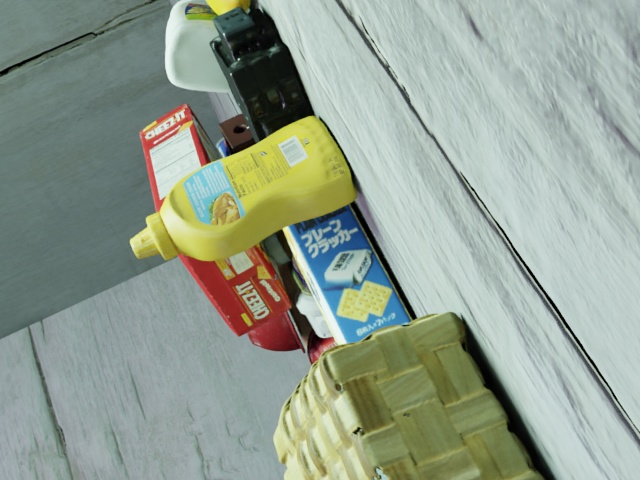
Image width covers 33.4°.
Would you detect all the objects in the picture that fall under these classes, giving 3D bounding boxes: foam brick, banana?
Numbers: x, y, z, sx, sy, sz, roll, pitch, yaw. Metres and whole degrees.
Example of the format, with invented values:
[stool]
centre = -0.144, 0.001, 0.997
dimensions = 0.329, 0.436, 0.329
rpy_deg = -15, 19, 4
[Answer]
[foam brick]
centre = -0.054, -0.103, 1.091
dimensions = 0.053, 0.078, 0.051
rpy_deg = 57, 171, 50
[banana]
centre = -0.103, -0.259, 1.058
dimensions = 0.198, 0.037, 0.069
rpy_deg = 61, 176, 47

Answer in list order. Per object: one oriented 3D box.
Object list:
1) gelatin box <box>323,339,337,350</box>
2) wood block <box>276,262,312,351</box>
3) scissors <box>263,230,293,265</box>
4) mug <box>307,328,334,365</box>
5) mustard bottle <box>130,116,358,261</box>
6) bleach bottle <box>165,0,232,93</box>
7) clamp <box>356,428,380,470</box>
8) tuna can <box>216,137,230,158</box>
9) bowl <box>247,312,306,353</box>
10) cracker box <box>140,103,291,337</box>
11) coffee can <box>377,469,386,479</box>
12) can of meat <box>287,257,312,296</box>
[gelatin box]
centre = 0.052, 0.135, 1.172
dimensions = 0.030, 0.073, 0.089
rpy_deg = 49, 164, 52
[wood block]
centre = -0.019, 0.025, 1.323
dimensions = 0.091, 0.090, 0.206
rpy_deg = -120, 6, -63
[scissors]
centre = -0.063, -0.038, 1.133
dimensions = 0.096, 0.016, 0.202
rpy_deg = 56, -174, -27
[mug]
centre = 0.033, 0.144, 1.245
dimensions = 0.093, 0.117, 0.081
rpy_deg = 30, -178, -18
[mustard bottle]
centre = -0.071, -0.032, 0.906
dimensions = 0.058, 0.191, 0.096
rpy_deg = 69, 175, -46
[bleach bottle]
centre = -0.125, -0.221, 1.141
dimensions = 0.251, 0.102, 0.068
rpy_deg = -121, 38, -64
[clamp]
centre = 0.057, 0.187, 0.948
dimensions = 0.171, 0.039, 0.120
rpy_deg = 27, 166, -2
[tuna can]
centre = -0.073, -0.112, 1.214
dimensions = 0.034, 0.086, 0.086
rpy_deg = 63, 176, 5
[bowl]
centre = -0.074, 0.072, 1.269
dimensions = 0.162, 0.055, 0.162
rpy_deg = 156, 89, -86
[cracker box]
centre = -0.113, -0.025, 1.106
dimensions = 0.164, 0.072, 0.214
rpy_deg = 59, -178, -31
[coffee can]
centre = 0.109, 0.270, 1.056
dimensions = 0.103, 0.103, 0.140
rpy_deg = -129, 15, -75
[can of meat]
centre = -0.008, 0.001, 1.185
dimensions = 0.102, 0.057, 0.084
rpy_deg = -125, 22, -62
